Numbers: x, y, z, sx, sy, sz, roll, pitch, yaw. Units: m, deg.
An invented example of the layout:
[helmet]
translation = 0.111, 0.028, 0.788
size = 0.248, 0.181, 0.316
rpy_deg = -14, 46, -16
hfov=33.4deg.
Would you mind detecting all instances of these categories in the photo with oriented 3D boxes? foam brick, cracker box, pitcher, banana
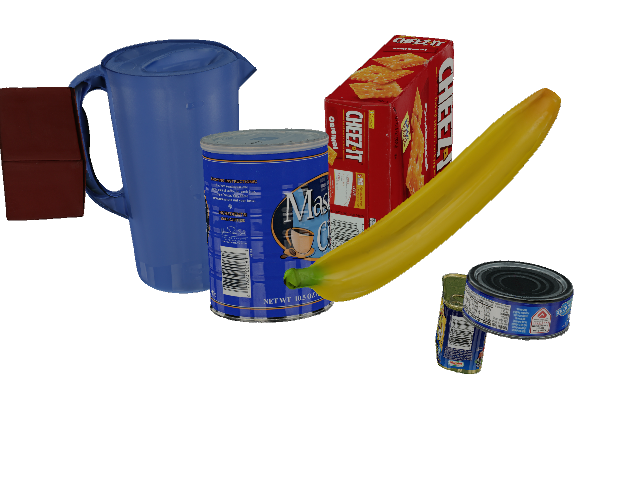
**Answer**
[foam brick]
translation = -0.185, -0.058, 0.706
size = 0.051, 0.053, 0.078
rpy_deg = -4, 46, -18
[cracker box]
translation = 0.072, -0.092, 1.037
size = 0.072, 0.164, 0.213
rpy_deg = 9, 28, 20
[pitcher]
translation = -0.152, -0.073, 1.074
size = 0.149, 0.243, 0.144
rpy_deg = 12, 28, 26
[banana]
translation = 0.067, -0.018, 0.651
size = 0.197, 0.037, 0.069
rpy_deg = -37, -12, -5

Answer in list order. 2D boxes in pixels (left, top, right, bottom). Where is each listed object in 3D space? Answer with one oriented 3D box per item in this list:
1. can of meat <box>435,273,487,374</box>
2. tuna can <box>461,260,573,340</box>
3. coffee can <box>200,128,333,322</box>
[can of meat]
translation = 0.166, 0.097, 1.245
size = 0.057, 0.084, 0.102
rpy_deg = 7, 20, 2
[tuna can]
translation = 0.157, 0.046, 0.849
size = 0.086, 0.034, 0.086
rpy_deg = 3, 20, -1
[coffee can]
translation = -0.042, -0.015, 0.864
size = 0.103, 0.140, 0.103
rpy_deg = -2, 13, 0
